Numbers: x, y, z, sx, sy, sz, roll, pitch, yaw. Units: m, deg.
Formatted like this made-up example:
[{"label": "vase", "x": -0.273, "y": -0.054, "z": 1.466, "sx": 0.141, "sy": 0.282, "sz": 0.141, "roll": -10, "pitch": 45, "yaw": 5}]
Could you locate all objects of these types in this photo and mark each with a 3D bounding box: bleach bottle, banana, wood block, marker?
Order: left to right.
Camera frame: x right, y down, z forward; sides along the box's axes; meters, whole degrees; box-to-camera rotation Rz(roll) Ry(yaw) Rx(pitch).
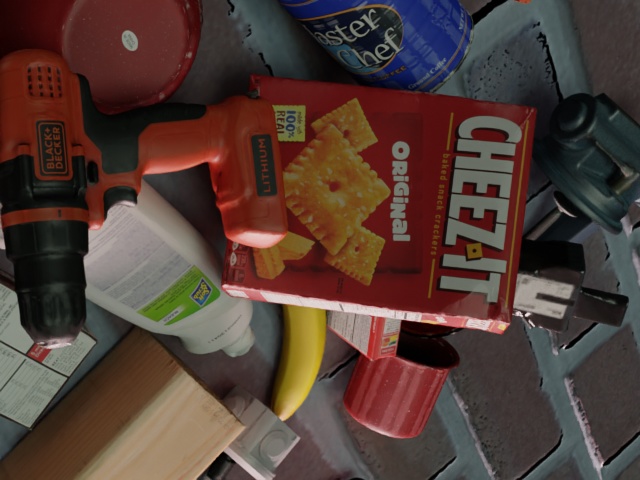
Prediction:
[{"label": "wood block", "x": -0.173, "y": 0.180, "z": 0.842, "sx": 0.206, "sy": 0.091, "sz": 0.090, "roll": -45, "pitch": 129, "yaw": -7}, {"label": "bleach bottle", "x": -0.134, "y": 0.024, "z": 0.811, "sx": 0.102, "sy": 0.068, "sz": 0.250, "roll": -36, "pitch": 134, "yaw": 7}, {"label": "marker", "x": -0.113, "y": 0.241, "z": 0.959, "sx": 0.020, "sy": 0.020, "sz": 0.121, "roll": 30, "pitch": 94, "yaw": -40}, {"label": "banana", "x": -0.027, "y": 0.069, "z": 0.925, "sx": 0.069, "sy": 0.037, "sz": 0.198, "roll": -15, "pitch": 120, "yaw": -6}]

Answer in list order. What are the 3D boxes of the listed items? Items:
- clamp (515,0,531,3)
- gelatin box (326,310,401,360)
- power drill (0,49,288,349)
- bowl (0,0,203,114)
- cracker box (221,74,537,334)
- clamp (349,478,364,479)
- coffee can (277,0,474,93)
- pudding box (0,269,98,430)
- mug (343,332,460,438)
[{"label": "clamp", "x": 0.176, "y": -0.303, "z": 0.877, "sx": 0.164, "sy": 0.036, "sz": 0.210, "roll": -24, "pitch": 125, "yaw": -23}, {"label": "gelatin box", "x": 0.035, "y": 0.051, "z": 0.921, "sx": 0.030, "sy": 0.089, "sz": 0.073, "roll": -7, "pitch": 116, "yaw": -34}, {"label": "power drill", "x": -0.113, "y": -0.028, "z": 0.689, "sx": 0.187, "sy": 0.057, "sz": 0.184, "roll": -2, "pitch": 84, "yaw": -35}, {"label": "bowl", "x": -0.142, "y": -0.142, "z": 0.730, "sx": 0.161, "sy": 0.055, "sz": 0.162, "roll": -15, "pitch": 120, "yaw": -28}, {"label": "cracker box", "x": 0.043, "y": -0.027, "z": 0.792, "sx": 0.214, "sy": 0.072, "sz": 0.164, "roll": 7, "pitch": 82, "yaw": 6}, {"label": "clamp", "x": -0.034, "y": 0.288, "z": 1.022, "sx": 0.171, "sy": 0.039, "sz": 0.120, "roll": 3, "pitch": 104, "yaw": -30}, {"label": "coffee can", "x": 0.037, "y": -0.181, "z": 0.800, "sx": 0.103, "sy": 0.103, "sz": 0.140, "roll": -52, "pitch": 130, "yaw": -2}, {"label": "pudding box", "x": -0.234, "y": 0.078, "z": 0.787, "sx": 0.090, "sy": 0.039, "sz": 0.113, "roll": -52, "pitch": 128, "yaw": -2}, {"label": "mug", "x": 0.075, "y": 0.126, "z": 0.995, "sx": 0.117, "sy": 0.093, "sz": 0.081, "roll": -28, "pitch": 141, "yaw": -66}]
